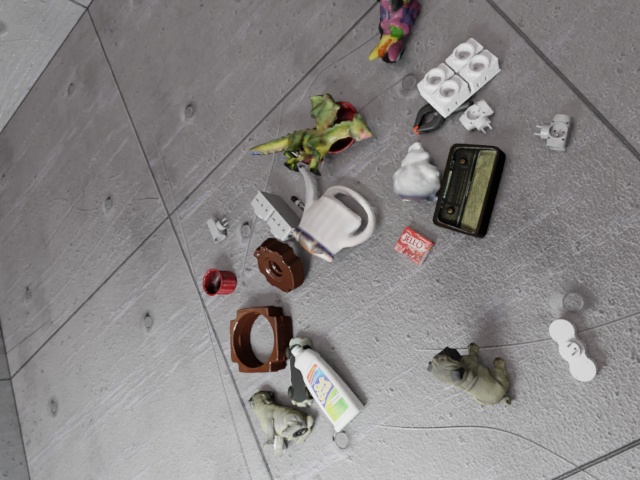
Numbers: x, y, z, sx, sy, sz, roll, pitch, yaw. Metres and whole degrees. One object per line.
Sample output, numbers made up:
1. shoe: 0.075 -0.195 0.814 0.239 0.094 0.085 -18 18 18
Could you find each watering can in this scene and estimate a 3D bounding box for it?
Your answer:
1. watering can: 0.005 -0.077 1.532 0.352 0.102 0.225 36 83 33

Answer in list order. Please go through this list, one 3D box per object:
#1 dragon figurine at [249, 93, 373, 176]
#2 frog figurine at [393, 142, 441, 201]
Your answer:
1. dragon figurine: -0.030 -0.335 1.568 0.412 0.120 0.245 18 76 34
2. frog figurine: 0.260 -0.184 1.381 0.137 0.123 0.159 4 97 54
